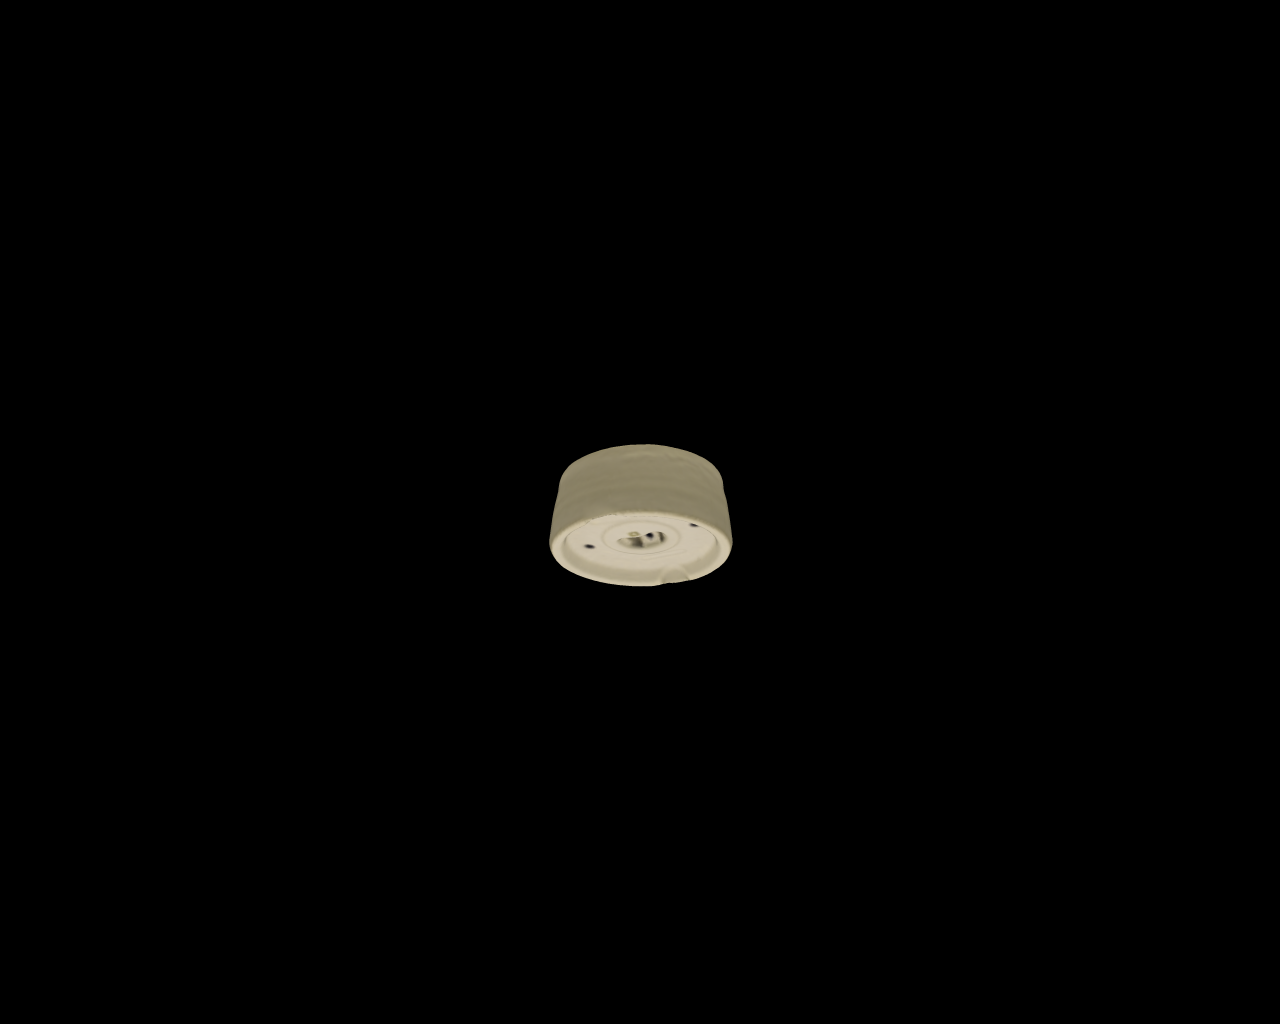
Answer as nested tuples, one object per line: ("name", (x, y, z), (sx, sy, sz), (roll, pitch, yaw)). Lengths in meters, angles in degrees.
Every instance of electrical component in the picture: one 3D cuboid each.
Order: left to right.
("electrical component", (0.001, -0.003, 0.650), (0.108, 0.060, 0.108), (0, -27, 0))
